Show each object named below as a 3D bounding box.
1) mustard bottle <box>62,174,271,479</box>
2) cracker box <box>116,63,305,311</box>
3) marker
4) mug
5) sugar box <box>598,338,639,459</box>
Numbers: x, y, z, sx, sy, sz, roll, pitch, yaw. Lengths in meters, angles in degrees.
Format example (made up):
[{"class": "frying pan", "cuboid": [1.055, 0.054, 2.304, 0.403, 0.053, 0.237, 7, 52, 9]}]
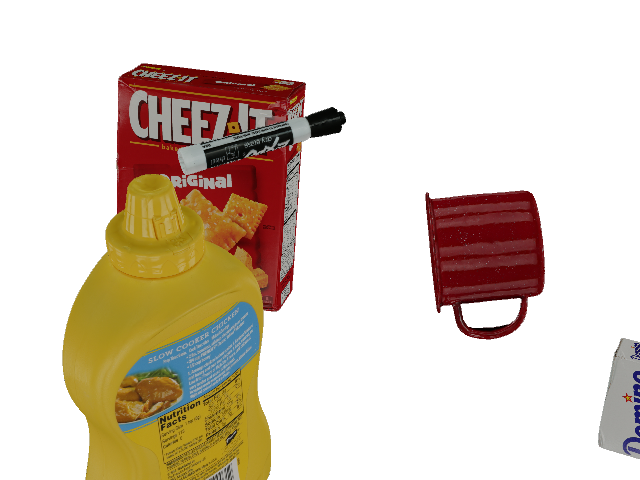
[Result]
[{"class": "mustard bottle", "cuboid": [-0.068, 0.056, 0.482, 0.096, 0.192, 0.058, -27, 43, -34]}, {"class": "cracker box", "cuboid": [-0.106, -0.048, 1.007, 0.164, 0.214, 0.072, 8, 22, 10]}, {"class": "marker", "cuboid": [-0.039, -0.070, 0.741, 0.121, 0.020, 0.020, -17, 5, -16]}, {"class": "mug", "cuboid": [0.126, 0.017, 0.812, 0.081, 0.117, 0.093, -6, -18, 5]}, {"class": "sugar box", "cuboid": [0.324, 0.149, 0.877, 0.176, 0.093, 0.048, 12, 24, 20]}]
